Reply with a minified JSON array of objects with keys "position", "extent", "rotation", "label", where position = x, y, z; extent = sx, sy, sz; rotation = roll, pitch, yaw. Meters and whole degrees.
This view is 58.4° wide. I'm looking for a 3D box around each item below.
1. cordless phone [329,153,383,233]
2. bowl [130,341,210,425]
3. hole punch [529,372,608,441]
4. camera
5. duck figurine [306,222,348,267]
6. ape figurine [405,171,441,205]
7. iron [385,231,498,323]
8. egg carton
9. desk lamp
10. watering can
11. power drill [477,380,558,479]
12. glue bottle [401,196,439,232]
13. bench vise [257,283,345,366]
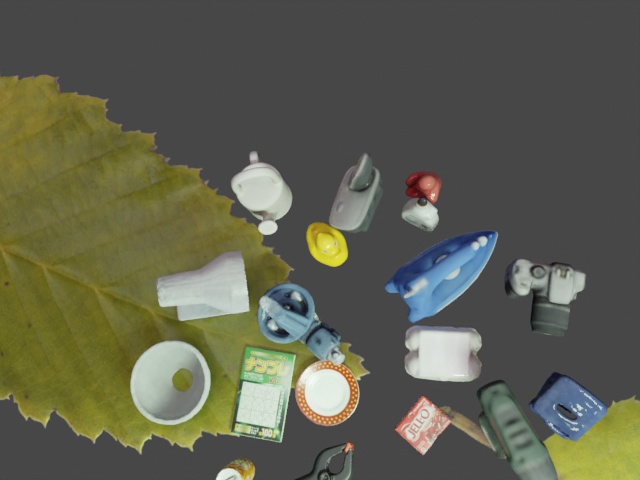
[{"position":[0.069,-0.095,1.151],"extent":[0.094,0.185,0.148],"rotation":[17,82,9],"label":"cordless phone"},{"position":[-0.298,0.292,1.182],"extent":[0.167,0.075,0.167],"rotation":[-1,80,6],"label":"bowl"},{"position":[0.467,0.318,1.082],"extent":[0.108,0.091,0.101],"rotation":[38,86,11],"label":"hole punch"},{"position":[0.437,0.113,1.116],"extent":[0.143,0.101,0.137],"rotation":[9,81,8],"label":"camera"},{"position":[0.011,0.004,1.191],"extent":[0.077,0.086,0.104],"rotation":[-39,78,-1],"label":"duck figurine"},{"position":[0.218,-0.113,1.185],"extent":[0.076,0.092,0.078],"rotation":[-28,78,1],"label":"ape figurine"},{"position":[0.255,0.049,1.127],"extent":[0.258,0.141,0.118],"rotation":[-37,78,-1],"label":"iron"},{"position":[0.243,0.225,1.135],"extent":[0.150,0.069,0.107],"rotation":[1,80,7],"label":"egg carton"},{"position":[-0.222,0.100,1.136],"extent":[0.203,0.213,0.118],"rotation":[-11,79,5],"label":"desk lamp"},{"position":[-0.118,-0.100,1.169],"extent":[0.101,0.194,0.173],"rotation":[-35,78,0],"label":"watering can"},{"position":[0.352,0.361,1.027],"extent":[0.075,0.208,0.229],"rotation":[-27,78,2],"label":"power drill"},{"position":[0.201,-0.059,1.136],"extent":[0.078,0.173,0.037],"rotation":[30,85,11],"label":"glue bottle"},{"position":[-0.036,0.153,1.102],"extent":[0.207,0.220,0.121],"rotation":[21,83,10],"label":"bench vise"}]
